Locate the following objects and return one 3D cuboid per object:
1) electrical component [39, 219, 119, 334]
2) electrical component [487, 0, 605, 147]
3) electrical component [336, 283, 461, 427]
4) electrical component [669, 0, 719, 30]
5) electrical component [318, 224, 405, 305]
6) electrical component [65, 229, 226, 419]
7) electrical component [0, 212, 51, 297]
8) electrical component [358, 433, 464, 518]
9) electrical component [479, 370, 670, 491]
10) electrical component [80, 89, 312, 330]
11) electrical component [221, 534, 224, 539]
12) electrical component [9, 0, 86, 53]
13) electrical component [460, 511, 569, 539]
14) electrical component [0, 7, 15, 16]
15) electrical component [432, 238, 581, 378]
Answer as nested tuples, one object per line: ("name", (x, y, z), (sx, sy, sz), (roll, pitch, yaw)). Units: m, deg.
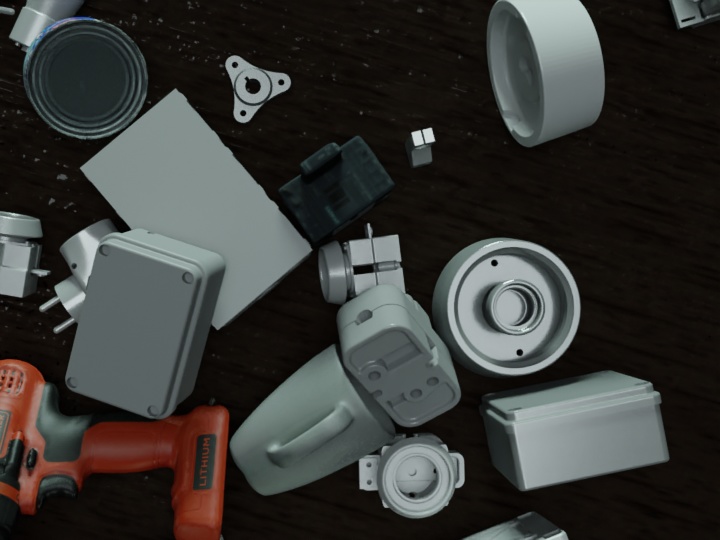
("electrical component", (-0.196, 0.016, 0.787), (0.079, 0.043, 0.077), (-34, 90, -4))
("electrical component", (0.140, -0.149, 0.784), (0.060, 0.108, 0.108), (-14, 89, -10))
("electrical component", (0.027, 0.059, 0.774), (0.054, 0.059, 0.095), (-30, 125, 14))
("electrical component", (0.266, -0.255, 0.816), (0.079, 0.063, 0.121), (-17, 89, -3))
("electrical component", (0.000, 0.000, 0.799), (0.055, 0.048, 0.066), (-7, 88, -11))
("electrical component", (-0.145, 0.036, 0.728), (0.078, 0.057, 0.113), (18, 102, 7))
("electrical component", (-0.259, -0.013, 0.784), (0.066, 0.048, 0.055), (10, 95, -3))
("electrical component", (0.039, 0.149, 0.789), (0.078, 0.057, 0.058), (-1, 88, -3))
("electrical component", (0.150, 0.113, 0.771), (0.109, 0.109, 0.056), (-11, 91, -4))
("electrical component", (-0.116, -0.042, 0.784), (0.089, 0.062, 0.150), (-40, 90, -2))
("electrical component", (-0.128, 0.232, 0.776), (0.078, 0.058, 0.057), (-19, 86, -4))
("electrical component", (-0.231, -0.190, 0.796), (0.044, 0.044, 0.065), (25, 91, -2))
("electrical component", (0.096, 0.221, 0.764), (0.109, 0.108, 0.056), (-21, 86, -4))
("electrical component", (-0.288, -0.204, 0.786), (0.074, 0.052, 0.138), (10, 87, -3))
("electrical component", (0.111, 0.028, 0.796), (0.108, 0.060, 0.108), (0, 88, -3))
